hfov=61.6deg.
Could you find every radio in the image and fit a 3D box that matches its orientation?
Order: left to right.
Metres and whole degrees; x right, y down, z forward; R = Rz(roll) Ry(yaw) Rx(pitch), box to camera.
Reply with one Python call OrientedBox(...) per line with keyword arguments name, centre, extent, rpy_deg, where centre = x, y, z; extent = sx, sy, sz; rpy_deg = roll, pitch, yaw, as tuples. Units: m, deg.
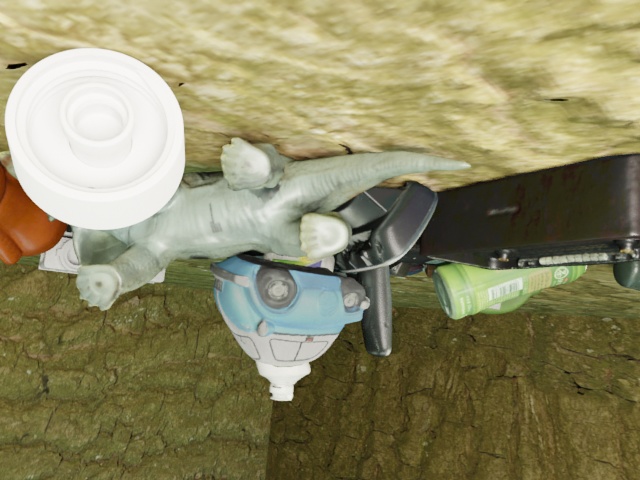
OrientedBox(name="radio", centre=(0.223, -0.015, 0.527), extent=(0.131, 0.073, 0.230), rpy_deg=(12, 169, -34))

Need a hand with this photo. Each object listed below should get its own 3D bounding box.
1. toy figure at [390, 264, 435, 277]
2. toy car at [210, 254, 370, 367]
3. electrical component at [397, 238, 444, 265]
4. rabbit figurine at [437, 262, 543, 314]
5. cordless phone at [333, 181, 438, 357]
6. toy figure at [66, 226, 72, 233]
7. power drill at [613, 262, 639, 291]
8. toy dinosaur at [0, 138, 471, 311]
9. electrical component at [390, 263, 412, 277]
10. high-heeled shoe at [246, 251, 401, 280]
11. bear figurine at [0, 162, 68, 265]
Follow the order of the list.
OrientedBox(name="toy figure", centre=(0.173, 0.038, 0.918), extent=(0.155, 0.064, 0.057), rpy_deg=(2, 147, 18))
OrientedBox(name="toy car", centre=(-0.036, 0.074, 0.542), extent=(0.161, 0.103, 0.109), rpy_deg=(12, -178, -30))
OrientedBox(name="electrical component", centre=(0.112, -0.004, 0.712), extent=(0.134, 0.058, 0.115), rpy_deg=(7, 168, -9))
OrientedBox(name="rabbit figurine", centre=(0.241, 0.033, 0.799), extent=(0.159, 0.121, 0.170), rpy_deg=(0, -170, -10))
OrientedBox(name="cordless phone", centre=(0.068, 0.038, 0.582), extent=(0.089, 0.184, 0.147), rpy_deg=(-3, 175, -22))
OrientedBox(name="toy figure", centre=(-0.238, -0.032, 0.667), extent=(0.180, 0.082, 0.089), rpy_deg=(9, 143, 19))
OrientedBox(name="power drill", centre=(0.553, 0.045, 0.734), extent=(0.232, 0.086, 0.207), rpy_deg=(8, 178, -3))
OrientedBox(name="toy dinosaur", centre=(-0.086, -0.032, 0.497), extent=(0.405, 0.131, 0.192), rpy_deg=(-5, -165, 1))
OrientedBox(name="electrical component", centre=(0.140, 0.023, 0.845), extent=(0.045, 0.078, 0.102), rpy_deg=(26, 176, 26))
OrientedBox(name="high-heeled shoe", centre=(-0.002, -0.002, 0.781), extent=(0.249, 0.086, 0.145), rpy_deg=(-7, 150, 21))
OrientedBox(name="bear figurine", centre=(-0.360, -0.043, 0.558), extent=(0.132, 0.120, 0.195), rpy_deg=(7, 169, 12))
